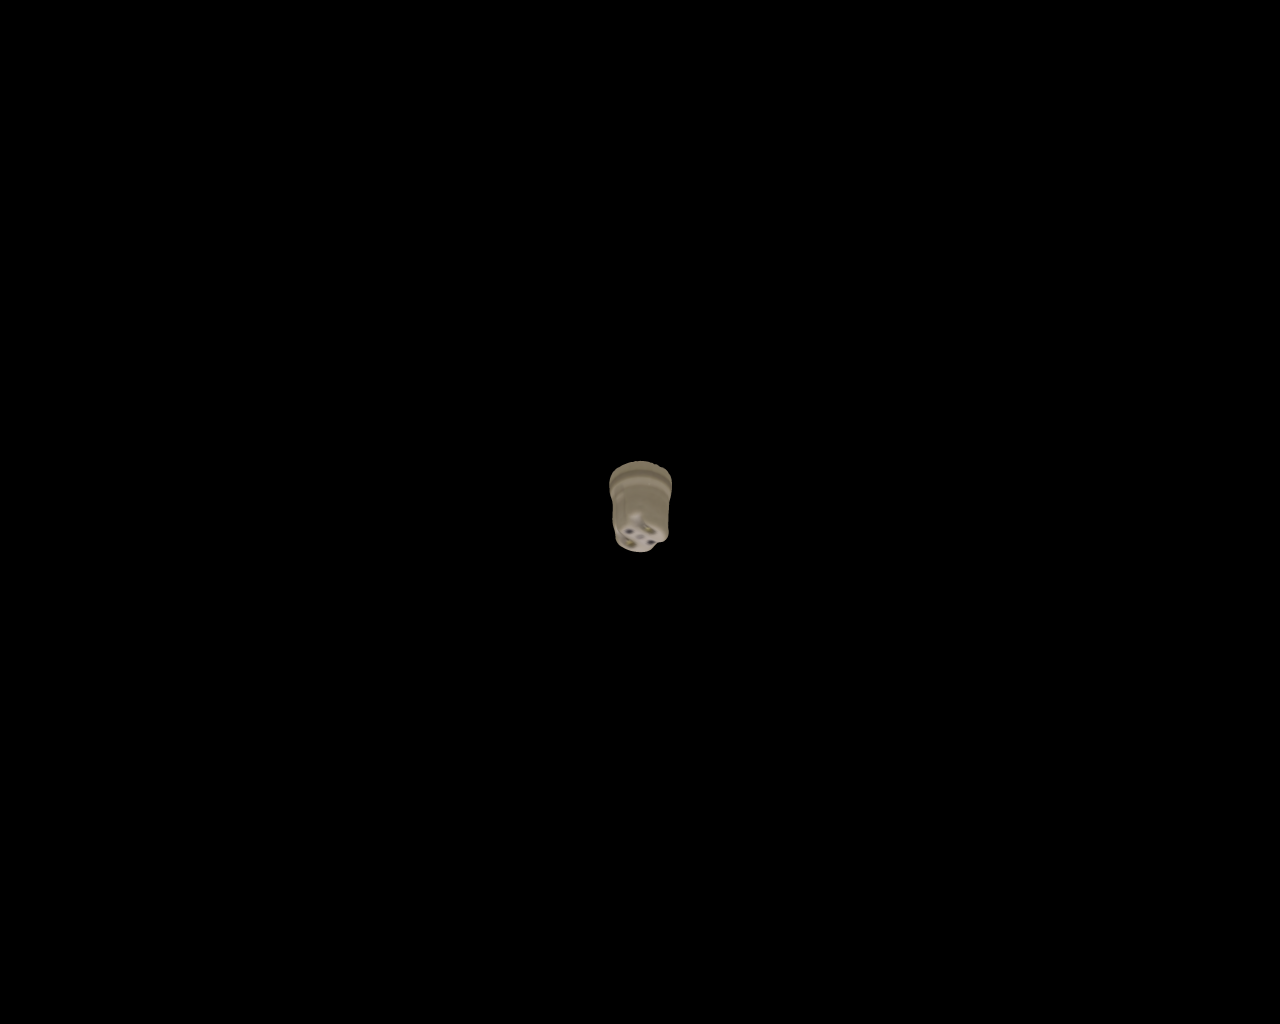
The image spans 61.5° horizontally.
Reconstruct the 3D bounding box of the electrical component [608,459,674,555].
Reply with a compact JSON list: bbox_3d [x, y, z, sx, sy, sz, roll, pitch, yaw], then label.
[{"bbox_3d":[0.001,-0.003,0.650,0.040,0.046,0.040,0,-35,0],"label":"electrical component"}]
